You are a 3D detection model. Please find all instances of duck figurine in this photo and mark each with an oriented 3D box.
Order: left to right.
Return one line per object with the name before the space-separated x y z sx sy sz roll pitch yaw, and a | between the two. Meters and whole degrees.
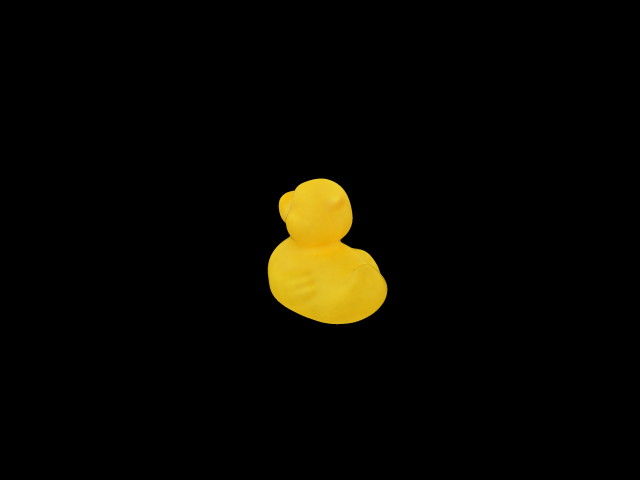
duck figurine | 0.004 0.001 0.400 0.078 0.086 0.104 -19 34 -31
